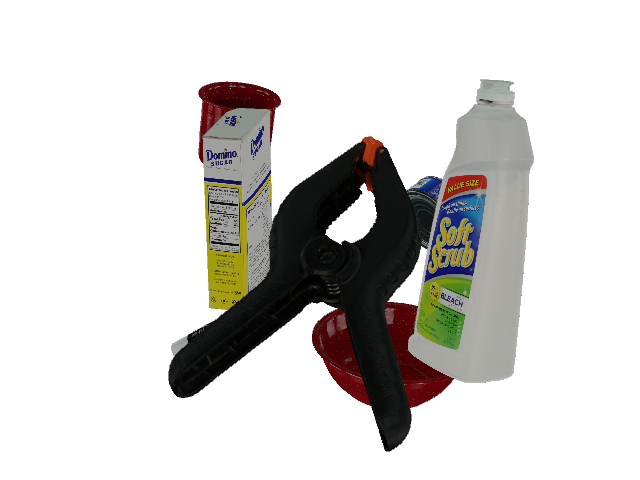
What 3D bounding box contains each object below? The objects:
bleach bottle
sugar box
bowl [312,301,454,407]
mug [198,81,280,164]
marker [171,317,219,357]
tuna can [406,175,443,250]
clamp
[{"bbox_3d":[0.133,-0.011,0.914,0.068,0.251,0.103,-3,15,-29],"label":"bleach bottle"},{"bbox_3d":[-0.078,-0.030,1.021,0.048,0.176,0.093,4,24,13],"label":"sugar box"},{"bbox_3d":[0.071,0.123,1.077,0.162,0.055,0.162,2,25,-1],"label":"bowl"},{"bbox_3d":[-0.092,-0.131,1.221,0.093,0.081,0.117,14,27,11],"label":"mug"},{"bbox_3d":[-0.057,0.057,0.793,0.121,0.020,0.020,-30,-7,13],"label":"marker"},{"bbox_3d":[0.131,-0.029,1.227,0.033,0.086,0.086,-36,20,-30],"label":"tuna can"},{"bbox_3d":[0.013,0.025,0.537,0.120,0.171,0.039,22,-25,15],"label":"clamp"}]
